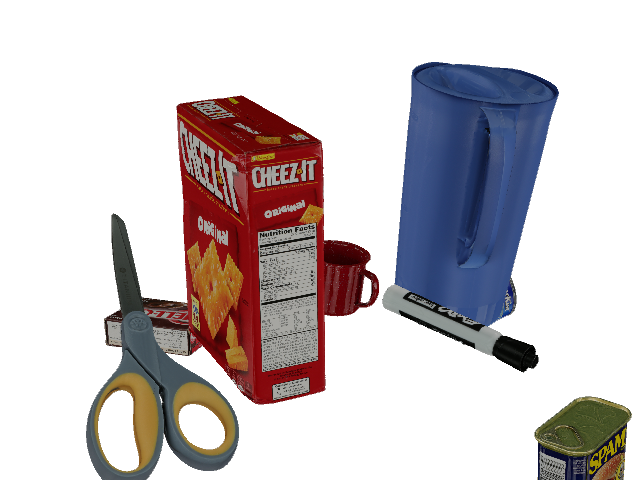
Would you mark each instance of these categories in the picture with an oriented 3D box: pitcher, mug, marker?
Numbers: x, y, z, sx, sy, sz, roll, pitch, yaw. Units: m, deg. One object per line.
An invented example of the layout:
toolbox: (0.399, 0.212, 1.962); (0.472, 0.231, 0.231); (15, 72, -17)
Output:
pitcher: (0.137, -0.036, 1.001); (0.145, 0.243, 0.148); (24, 30, 34)
mug: (0.030, 0.057, 1.494); (0.117, 0.081, 0.093); (18, 24, 26)
marker: (0.094, 0.059, 0.727); (0.121, 0.020, 0.020); (24, 15, 36)

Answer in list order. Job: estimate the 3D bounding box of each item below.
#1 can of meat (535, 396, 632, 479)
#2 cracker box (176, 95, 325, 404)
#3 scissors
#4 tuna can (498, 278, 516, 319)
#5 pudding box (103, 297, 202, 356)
can of meat: (0.240, 0.204, 0.979); (0.058, 0.084, 0.101); (15, 26, 39)
cracker box: (-0.061, 0.004, 0.881); (0.072, 0.214, 0.164); (-11, 24, -23)
scissors: (-0.094, 0.064, 0.653); (0.096, 0.201, 0.016); (13, -46, -12)
tuna can: (0.178, 0.051, 1.186); (0.033, 0.086, 0.086); (-24, 9, -20)
pudding box: (-0.187, 0.102, 1.271); (0.114, 0.039, 0.090); (3, 14, 19)
